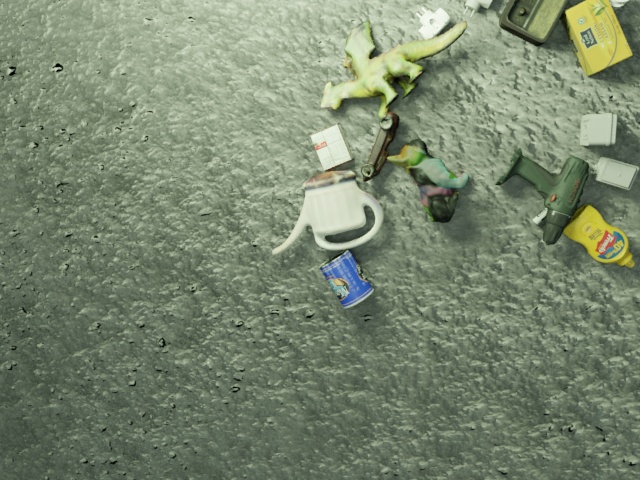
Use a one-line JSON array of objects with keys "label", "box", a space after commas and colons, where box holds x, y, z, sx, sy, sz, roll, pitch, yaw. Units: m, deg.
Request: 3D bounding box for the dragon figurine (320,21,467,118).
[{"label": "dragon figurine", "box": [0.163, -0.481, 1.366, 0.406, 0.123, 0.244, -44, 79, 18]}]

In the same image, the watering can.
[{"label": "watering can", "box": [0.004, -0.074, 1.464, 0.346, 0.105, 0.223, -11, 95, 14]}]
